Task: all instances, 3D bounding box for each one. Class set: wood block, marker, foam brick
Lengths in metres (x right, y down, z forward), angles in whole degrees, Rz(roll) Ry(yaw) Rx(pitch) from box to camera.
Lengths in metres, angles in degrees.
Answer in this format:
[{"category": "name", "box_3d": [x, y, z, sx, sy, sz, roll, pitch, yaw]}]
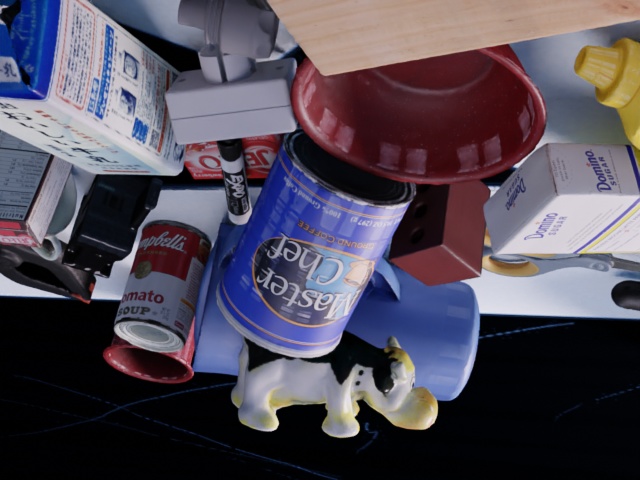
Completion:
[{"category": "wood block", "box_3d": [0.079, -0.158, 0.536, 0.206, 0.090, 0.090, -5, 147, 29]}, {"category": "marker", "box_3d": [-0.064, -0.048, 0.800, 0.020, 0.020, 0.121, 9, 153, 5]}, {"category": "foam brick", "box_3d": [0.091, -0.012, 0.811, 0.053, 0.078, 0.051, -16, 143, 41]}]

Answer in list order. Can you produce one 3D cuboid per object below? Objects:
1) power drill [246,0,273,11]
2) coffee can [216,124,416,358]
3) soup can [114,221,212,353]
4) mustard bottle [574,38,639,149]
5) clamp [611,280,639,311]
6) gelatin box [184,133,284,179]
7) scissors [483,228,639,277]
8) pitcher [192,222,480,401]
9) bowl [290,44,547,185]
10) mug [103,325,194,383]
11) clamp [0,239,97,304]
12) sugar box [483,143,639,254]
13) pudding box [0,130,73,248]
[{"category": "power drill", "box_3d": [-0.116, -0.187, 0.596, 0.188, 0.057, 0.184, -2, 151, 21]}, {"category": "coffee can", "box_3d": [-0.005, 0.001, 0.783, 0.102, 0.103, 0.140, 19, 119, -13]}, {"category": "soup can", "box_3d": [-0.143, 0.043, 0.974, 0.068, 0.102, 0.068, 10, 152, 5]}, {"category": "mustard bottle", "box_3d": [0.245, -0.080, 0.650, 0.191, 0.058, 0.096, 17, 151, -10]}, {"category": "clamp", "box_3d": [0.333, 0.058, 0.890, 0.172, 0.039, 0.120, -18, 145, 39]}, {"category": "gelatin box", "box_3d": [-0.066, -0.076, 0.803, 0.089, 0.030, 0.073, 1, 150, 20]}, {"category": "scissors", "box_3d": [0.217, 0.022, 0.886, 0.201, 0.016, 0.096, 17, 154, -6]}, {"category": "pitcher", "box_3d": [0.014, 0.064, 0.936, 0.242, 0.145, 0.149, 10, -176, -5]}, {"category": "bowl", "box_3d": [0.065, -0.101, 0.682, 0.162, 0.055, 0.162, 9, 152, 5]}, {"category": "mug", "box_3d": [-0.167, 0.085, 1.080, 0.093, 0.081, 0.117, 6, 152, 10]}, {"category": "clamp", "box_3d": [-0.311, 0.006, 1.038, 0.165, 0.036, 0.209, -11, 144, 36]}, {"category": "sugar box", "box_3d": [0.210, -0.027, 0.723, 0.176, 0.048, 0.093, 2, 154, -18]}, {"category": "pudding box", "box_3d": [-0.245, -0.051, 0.829, 0.090, 0.113, 0.039, 6, 148, 11]}]
